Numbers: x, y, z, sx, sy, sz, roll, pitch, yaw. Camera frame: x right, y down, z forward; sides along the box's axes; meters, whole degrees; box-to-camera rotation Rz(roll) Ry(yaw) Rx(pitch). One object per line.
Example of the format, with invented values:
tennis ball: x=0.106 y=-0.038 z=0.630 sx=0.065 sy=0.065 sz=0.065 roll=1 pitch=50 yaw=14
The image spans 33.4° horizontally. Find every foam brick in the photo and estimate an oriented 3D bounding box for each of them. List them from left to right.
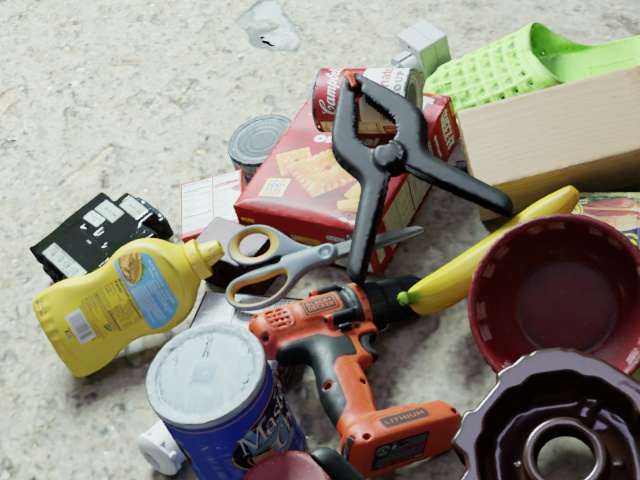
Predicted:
foam brick: x=-0.087 y=0.019 z=1.108 sx=0.078 sy=0.053 sz=0.051 roll=18 pitch=57 yaw=32

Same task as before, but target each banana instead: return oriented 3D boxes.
banana: x=0.154 y=0.017 z=0.976 sx=0.197 sy=0.070 sz=0.037 roll=-33 pitch=83 yaw=-11

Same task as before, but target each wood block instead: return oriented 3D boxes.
wood block: x=0.248 y=-0.097 z=1.057 sx=0.206 sy=0.090 sz=0.091 roll=-14 pitch=68 yaw=6

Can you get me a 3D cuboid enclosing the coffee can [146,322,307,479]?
coffee can: x=-0.078 y=0.153 z=0.919 sx=0.103 sy=0.140 sz=0.103 roll=-10 pitch=46 yaw=10

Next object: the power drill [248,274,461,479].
power drill: x=0.049 y=0.113 z=0.957 sx=0.184 sy=0.057 sz=0.188 roll=-16 pitch=45 yaw=-20

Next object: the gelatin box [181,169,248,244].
gelatin box: x=-0.115 y=-0.032 z=1.181 sx=0.073 sy=0.030 sz=0.089 roll=-14 pitch=46 yaw=8

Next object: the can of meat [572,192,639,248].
can of meat: x=0.263 y=0.002 z=1.001 sx=0.102 sy=0.057 sz=0.084 roll=1 pitch=47 yaw=20

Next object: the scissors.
scissors: x=-0.007 y=0.001 z=1.038 sx=0.202 sy=0.016 sz=0.096 roll=-28 pitch=63 yaw=5

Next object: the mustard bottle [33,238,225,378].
mustard bottle: x=-0.182 y=0.053 z=1.066 sx=0.191 sy=0.096 sz=0.058 roll=-29 pitch=5 yaw=3

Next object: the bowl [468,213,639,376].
bowl: x=0.214 y=0.059 z=0.935 sx=0.162 sy=0.055 sz=0.162 roll=-1 pitch=86 yaw=17

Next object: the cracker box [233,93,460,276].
cracker box: x=0.031 y=-0.075 z=1.141 sx=0.164 sy=0.072 sz=0.213 roll=13 pitch=53 yaw=28

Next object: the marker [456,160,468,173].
marker: x=0.199 y=-0.082 z=1.125 sx=0.121 sy=0.020 sz=0.020 roll=-8 pitch=47 yaw=12

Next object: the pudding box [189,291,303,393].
pudding box: x=-0.074 y=0.097 z=1.041 sx=0.114 sy=0.039 sz=0.090 roll=5 pitch=49 yaw=20

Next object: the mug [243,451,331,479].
mug: x=-0.027 y=0.234 z=0.867 sx=0.093 sy=0.081 sz=0.117 roll=22 pitch=59 yaw=34

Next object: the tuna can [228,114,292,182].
tuna can: x=-0.062 y=-0.105 z=1.227 sx=0.086 sy=0.033 sz=0.086 roll=-10 pitch=46 yaw=10

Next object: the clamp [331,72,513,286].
clamp: x=0.079 y=-0.075 z=1.017 sx=0.164 sy=0.036 sz=0.210 roll=-18 pitch=68 yaw=4

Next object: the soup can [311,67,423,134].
soup can: x=0.050 y=-0.144 z=1.101 sx=0.102 sy=0.068 sz=0.068 roll=3 pitch=50 yaw=20

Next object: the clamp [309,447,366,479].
clamp: x=0.049 y=0.243 z=0.815 sx=0.171 sy=0.039 sz=0.120 roll=24 pitch=87 yaw=-8
